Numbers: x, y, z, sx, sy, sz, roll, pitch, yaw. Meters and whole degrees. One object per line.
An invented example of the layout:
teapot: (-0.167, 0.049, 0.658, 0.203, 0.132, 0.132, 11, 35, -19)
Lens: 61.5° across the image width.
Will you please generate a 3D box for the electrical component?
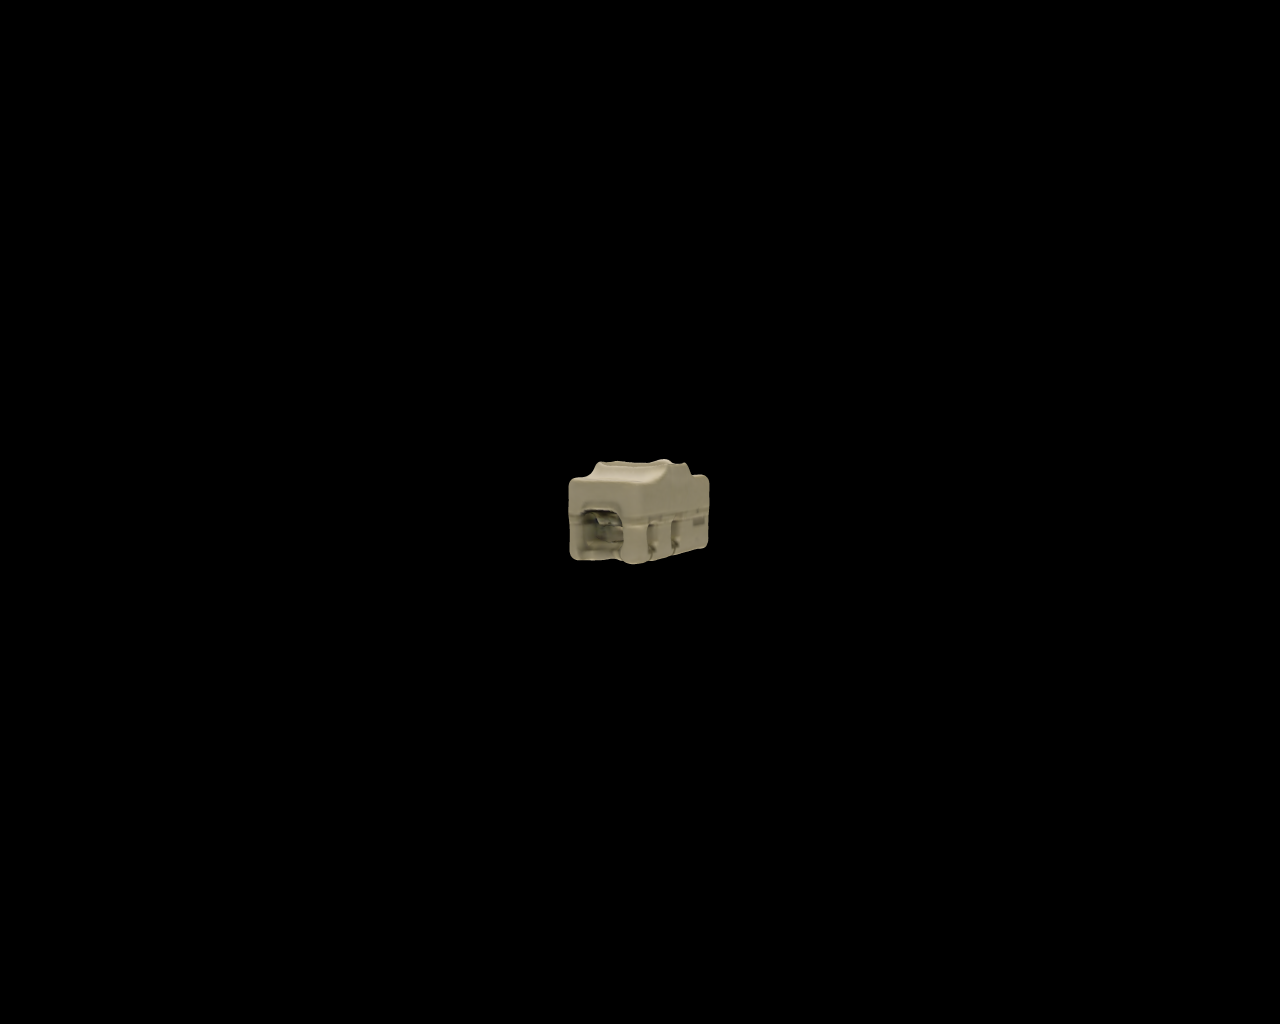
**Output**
electrical component: (0.001, -0.003, 0.650, 0.050, 0.055, 0.089, 3, 6, 32)
